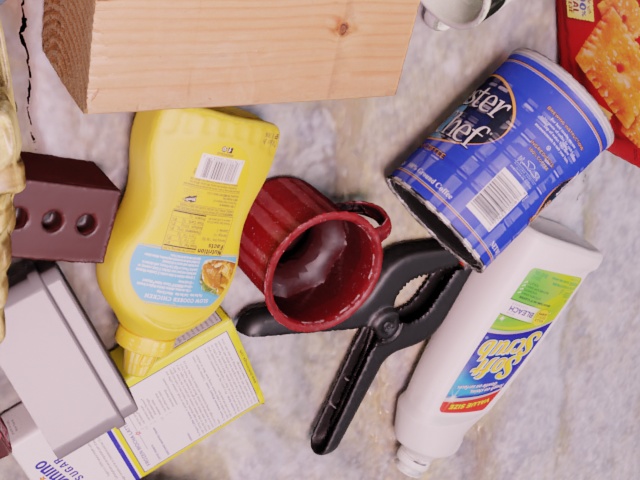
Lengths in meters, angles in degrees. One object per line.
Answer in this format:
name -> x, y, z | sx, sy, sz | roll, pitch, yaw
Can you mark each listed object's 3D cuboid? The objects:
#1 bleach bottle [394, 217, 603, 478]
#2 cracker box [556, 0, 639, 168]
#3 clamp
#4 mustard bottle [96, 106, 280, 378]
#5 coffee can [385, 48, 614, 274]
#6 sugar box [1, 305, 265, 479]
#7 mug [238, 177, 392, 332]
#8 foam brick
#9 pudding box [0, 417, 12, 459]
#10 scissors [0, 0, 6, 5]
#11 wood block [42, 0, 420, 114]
bleach bottle -> 0.139, 0.098, 0.925 | 0.102, 0.068, 0.251 | 14, 110, -37
cracker box -> 0.264, -0.124, 0.775 | 0.072, 0.214, 0.164 | -25, 127, -19
clamp -> 0.038, 0.060, 0.854 | 0.210, 0.036, 0.164 | -42, 129, -8
mustard bottle -> -0.097, 0.002, 0.710 | 0.096, 0.058, 0.192 | 8, 105, -41
coffee can -> 0.134, -0.059, 0.804 | 0.140, 0.103, 0.102 | -45, 130, -2
sugar box -> -0.133, 0.123, 0.778 | 0.176, 0.048, 0.093 | -28, 127, -12
mug -> -0.005, 0.001, 0.764 | 0.117, 0.082, 0.093 | -26, 127, -18
foam brick -> -0.173, -0.021, 0.664 | 0.078, 0.051, 0.053 | 5, 113, -34
pudding box -> -0.256, 0.114, 0.640 | 0.113, 0.039, 0.090 | -24, 126, -9
scissors -> -0.196, -0.116, 0.620 | 0.096, 0.016, 0.202 | -19, 125, -22
wood block -> -0.052, -0.139, 0.642 | 0.205, 0.090, 0.091 | -7, 128, -29
